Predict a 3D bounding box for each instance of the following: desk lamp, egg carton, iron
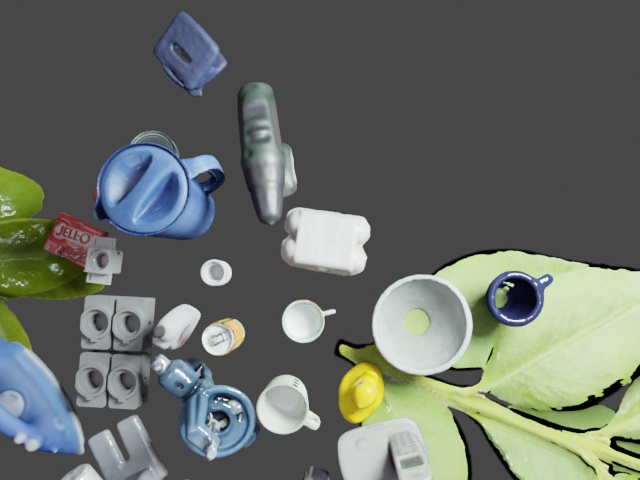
[{"bbox_3d":[-0.322,0.408,0.897,0.118,0.213,0.203,-29,86,-1],"label":"desk lamp"},{"bbox_3d":[0.009,0.004,0.993,0.150,0.069,0.107,7,86,2],"label":"egg carton"},{"bbox_3d":[-0.506,0.278,0.946,0.258,0.141,0.119,43,88,4],"label":"iron"}]

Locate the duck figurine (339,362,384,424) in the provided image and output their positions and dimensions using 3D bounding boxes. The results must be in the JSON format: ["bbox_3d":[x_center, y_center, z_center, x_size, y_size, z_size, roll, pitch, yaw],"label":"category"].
[{"bbox_3d":[0.070,0.262,0.964,0.077,0.086,0.105,23,86,3],"label":"duck figurine"}]

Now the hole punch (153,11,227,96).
[{"bbox_3d":[-0.232,-0.326,1.011,0.101,0.091,0.108,-44,86,-2],"label":"hole punch"}]

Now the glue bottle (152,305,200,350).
[{"bbox_3d":[-0.243,0.146,0.935,0.037,0.173,0.078,27,87,3],"label":"glue bottle"}]

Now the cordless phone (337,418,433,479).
[{"bbox_3d":[0.103,0.355,0.907,0.147,0.185,0.094,-17,85,0],"label":"cordless phone"}]

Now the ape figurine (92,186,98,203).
[{"bbox_3d":[-0.363,-0.073,0.994,0.078,0.092,0.076,-39,86,-2],"label":"ape figurine"}]

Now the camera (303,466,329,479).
[{"bbox_3d":[0.018,0.471,0.942,0.136,0.101,0.143,18,86,3],"label":"camera"}]

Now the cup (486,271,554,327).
[{"bbox_3d":[0.329,0.091,0.968,0.118,0.095,0.092,-31,86,-1],"label":"cup"}]

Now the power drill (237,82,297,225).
[{"bbox_3d":[-0.085,-0.128,0.935,0.075,0.208,0.230,-10,85,1],"label":"power drill"}]

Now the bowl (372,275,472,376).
[{"bbox_3d":[0.169,0.143,0.977,0.167,0.075,0.167,0,86,1],"label":"bowl"}]

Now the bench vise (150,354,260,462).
[{"bbox_3d":[-0.198,0.275,0.901,0.207,0.220,0.121,25,87,3],"label":"bench vise"}]
